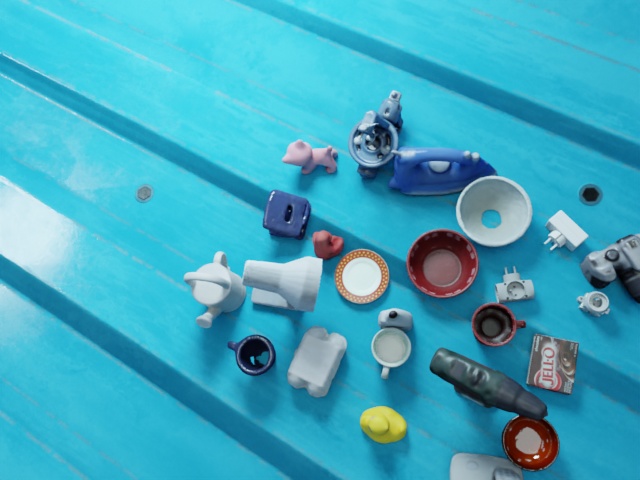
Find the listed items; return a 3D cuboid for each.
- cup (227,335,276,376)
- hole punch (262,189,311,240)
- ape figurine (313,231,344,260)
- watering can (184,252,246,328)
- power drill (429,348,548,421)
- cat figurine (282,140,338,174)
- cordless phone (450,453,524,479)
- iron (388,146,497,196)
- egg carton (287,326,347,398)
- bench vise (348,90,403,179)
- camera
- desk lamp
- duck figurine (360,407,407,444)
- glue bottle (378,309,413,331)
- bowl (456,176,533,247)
[{"bbox_3d":[-0.150,0.264,1.319,0.117,0.095,0.092,18,79,15],"label":"cup"},{"bbox_3d":[-0.079,-0.063,1.396,0.101,0.091,0.109,10,77,13],"label":"hole punch"},{"bbox_3d":[0.012,0.005,1.360,0.077,0.092,0.076,41,86,18],"label":"ape figurine"},{"bbox_3d":[-0.246,0.113,1.325,0.101,0.194,0.173,-16,73,6],"label":"watering can"},{"bbox_3d":[0.334,0.294,1.161,0.229,0.209,0.076,24,81,16],"label":"power drill"},{"bbox_3d":[-0.026,-0.211,1.412,0.127,0.118,0.067,-5,74,9],"label":"cat figurine"},{"bbox_3d":[0.331,0.479,1.124,0.147,0.185,0.094,2,75,11],"label":"cordless phone"},{"bbox_3d":[0.285,-0.180,1.334,0.258,0.141,0.119,0,75,11],"label":"iron"},{"bbox_3d":[-0.008,0.275,1.303,0.107,0.069,0.150,21,80,15],"label":"egg carton"},{"bbox_3d":[0.126,-0.271,1.346,0.121,0.220,0.207,5,76,12],"label":"bench vise"},{"bbox_3d":[0.658,0.068,1.219,0.143,0.101,0.136,-25,72,3],"label":"camera"},{"bbox_3d":[-0.080,0.099,1.288,0.203,0.214,0.118,6,76,12],"label":"desk lamp"},{"bbox_3d":[0.134,0.400,1.234,0.104,0.086,0.077,11,77,13],"label":"duck figurine"},{"bbox_3d":[0.161,0.171,1.245,0.078,0.173,0.037,-3,74,10],"label":"glue bottle"},{"bbox_3d":[0.396,-0.057,1.315,0.167,0.075,0.167,-3,75,10],"label":"bowl"}]
